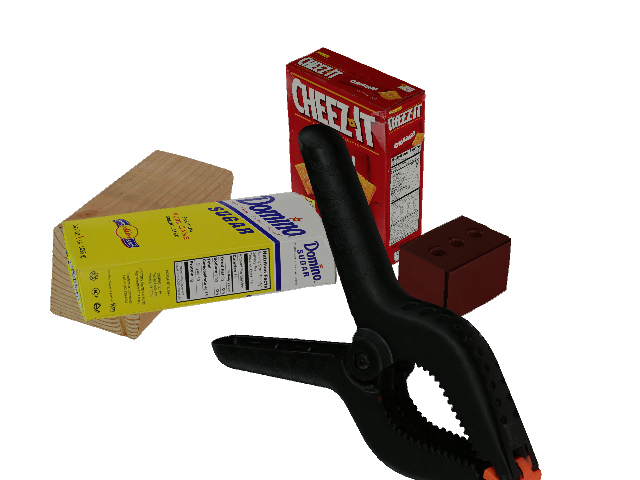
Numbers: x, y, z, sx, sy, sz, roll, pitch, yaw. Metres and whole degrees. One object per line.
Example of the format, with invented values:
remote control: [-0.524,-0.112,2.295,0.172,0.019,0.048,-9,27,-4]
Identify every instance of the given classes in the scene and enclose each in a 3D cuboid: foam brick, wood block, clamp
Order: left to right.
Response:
wood block: [-0.165,-0.003,1.021,0.090,0.091,0.205,16,28,11]
clamp: [0.032,0.048,0.555,0.210,0.165,0.036,36,32,32]
foam brick: [0.106,0.023,0.848,0.078,0.051,0.053,-25,38,-36]

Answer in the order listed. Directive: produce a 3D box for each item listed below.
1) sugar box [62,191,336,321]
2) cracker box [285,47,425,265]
sugar box: [-0.086,0.007,0.746,0.176,0.048,0.093,-11,25,-15]
cracker box: [0.038,-0.095,1.243,0.072,0.214,0.164,-30,44,-33]
